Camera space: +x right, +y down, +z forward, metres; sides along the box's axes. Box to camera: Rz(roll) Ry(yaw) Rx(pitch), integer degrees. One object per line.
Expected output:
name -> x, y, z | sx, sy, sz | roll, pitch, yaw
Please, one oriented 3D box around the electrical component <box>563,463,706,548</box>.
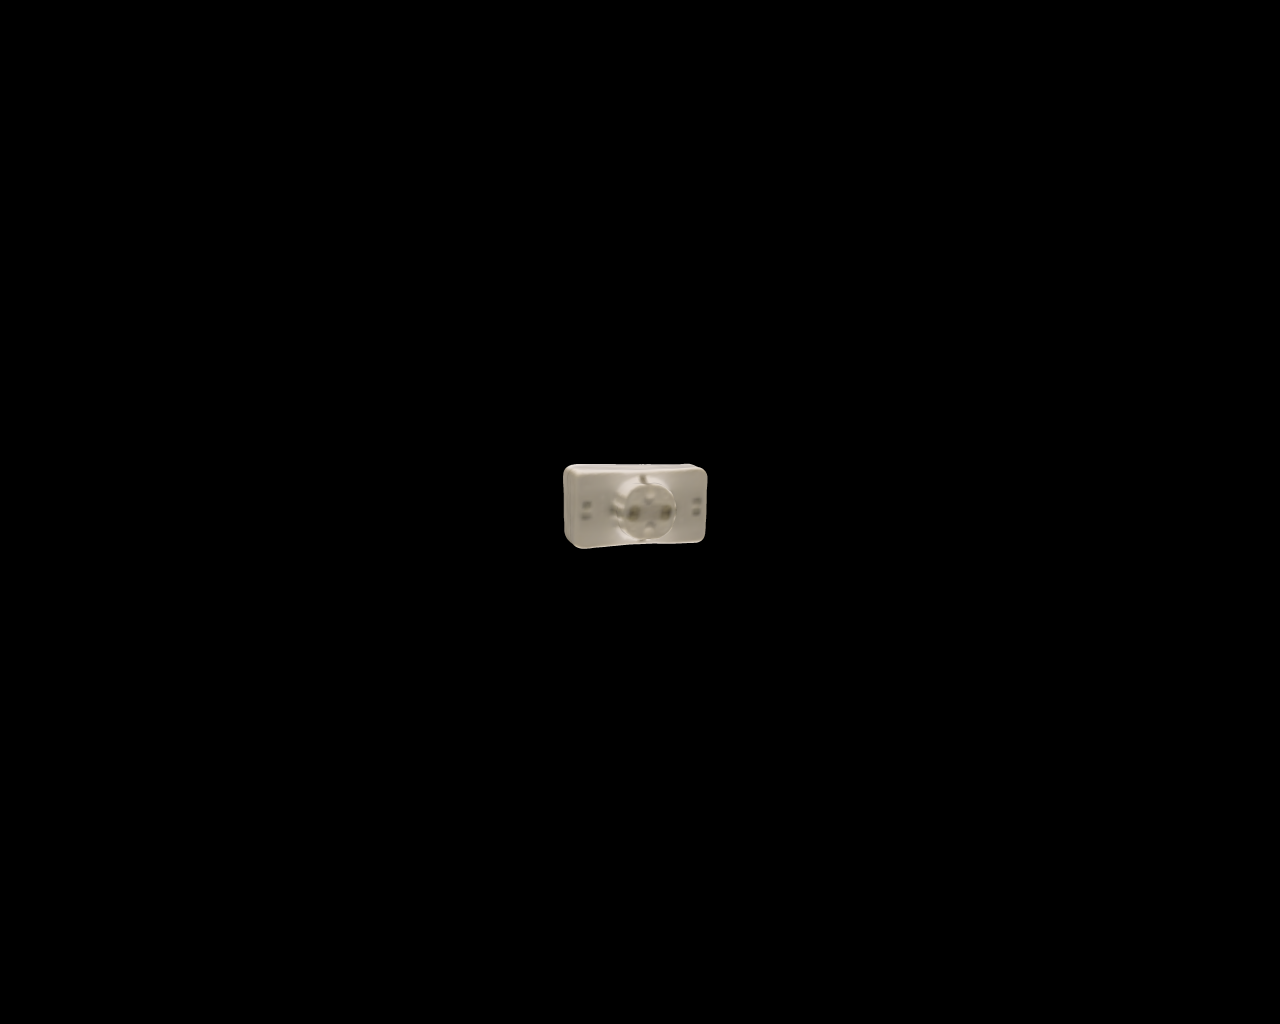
electrical component -> 0.001, -0.003, 0.650 | 0.083, 0.047, 0.076 | -2, 8, -14
